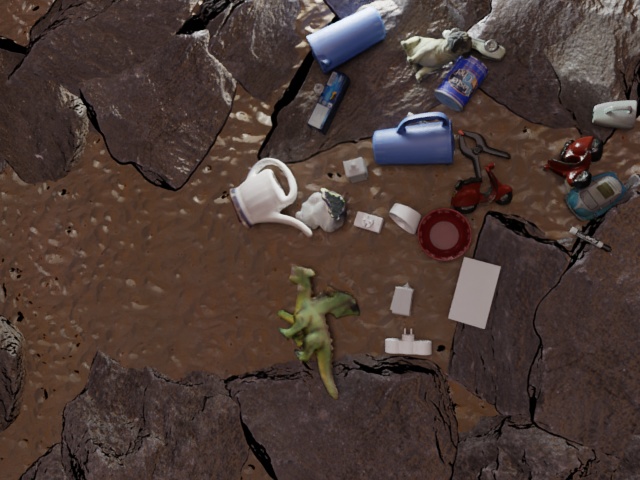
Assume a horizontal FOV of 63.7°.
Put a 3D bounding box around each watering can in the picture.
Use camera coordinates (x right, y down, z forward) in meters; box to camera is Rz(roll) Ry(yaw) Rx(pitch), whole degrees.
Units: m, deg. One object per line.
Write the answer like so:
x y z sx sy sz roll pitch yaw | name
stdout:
-0.166 -0.111 1.657 0.223 0.102 0.354 -29 60 8 | watering can

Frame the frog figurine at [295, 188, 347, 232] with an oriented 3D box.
0.005 -0.083 1.651 0.157 0.124 0.138 -37 86 44 | frog figurine

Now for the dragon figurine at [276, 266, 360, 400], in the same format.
0.014 0.261 1.604 0.243 0.122 0.411 -37 86 -1 | dragon figurine
